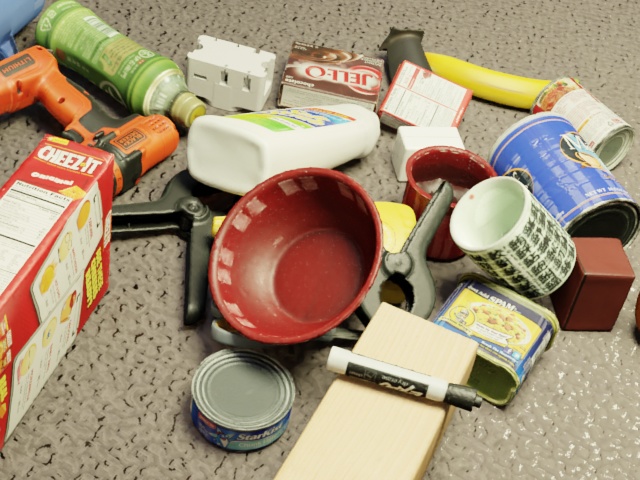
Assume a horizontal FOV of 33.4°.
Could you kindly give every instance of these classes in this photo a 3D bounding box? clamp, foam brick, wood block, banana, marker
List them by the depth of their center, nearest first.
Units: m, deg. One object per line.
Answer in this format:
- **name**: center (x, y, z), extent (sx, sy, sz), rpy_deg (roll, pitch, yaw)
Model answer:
- **marker**: center (0.065, 0.107, 0.816), extent (0.121, 0.020, 0.020), rpy_deg (16, 43, 7)
- **wood block**: center (0.042, 0.158, 0.839), extent (0.091, 0.090, 0.205), rpy_deg (23, 45, 13)
- **clamp**: center (0.074, 0.018, 0.962), extent (0.120, 0.039, 0.171), rpy_deg (-7, 80, -9)
- **foam brick**: center (0.257, 0.042, 1.012), extent (0.051, 0.078, 0.053), rpy_deg (1, 44, -8)
- **clamp**: center (-0.136, -0.022, 1.028), extent (0.164, 0.036, 0.209), rpy_deg (31, 45, 8)
- **banana**: center (0.216, -0.187, 1.278), extent (0.198, 0.037, 0.069), rpy_deg (12, 24, -1)

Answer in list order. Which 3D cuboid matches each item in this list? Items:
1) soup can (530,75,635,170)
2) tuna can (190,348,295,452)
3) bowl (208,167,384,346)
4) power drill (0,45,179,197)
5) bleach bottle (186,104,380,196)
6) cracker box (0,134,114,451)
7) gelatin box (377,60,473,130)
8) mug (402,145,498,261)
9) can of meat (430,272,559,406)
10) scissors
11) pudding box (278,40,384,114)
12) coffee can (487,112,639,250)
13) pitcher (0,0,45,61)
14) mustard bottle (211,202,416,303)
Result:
- **soup can**: center (0.297, -0.130, 1.207), extent (0.068, 0.068, 0.102), rpy_deg (-20, 52, -29)
- **tuna can**: center (-0.065, 0.132, 0.885), extent (0.086, 0.034, 0.086), rpy_deg (6, 43, -5)
- **bowl**: center (-0.013, 0.021, 0.914), extent (0.162, 0.055, 0.162), rpy_deg (-11, 63, 21)
- **power drill**: center (-0.262, -0.108, 1.071), extent (0.188, 0.057, 0.184), rpy_deg (36, 42, 13)
- **bleach bottle**: center (-0.020, -0.104, 1.092), extent (0.103, 0.068, 0.250), rpy_deg (19, 23, 28)
- **cracker box**: center (-0.241, 0.043, 0.850), extent (0.072, 0.164, 0.213), rpy_deg (19, 44, 5)
- **gelatin box**: center (0.117, -0.150, 1.195), extent (0.089, 0.030, 0.073), rpy_deg (25, 68, 3)
- **mug**: center (0.134, -0.036, 1.066), extent (0.117, 0.081, 0.093), rpy_deg (-9, 46, -20)
- **can of meat**: center (0.149, 0.089, 0.958), extent (0.102, 0.057, 0.083), rpy_deg (28, 48, 18)
- **scissors**: center (-0.012, 0.075, 0.965), extent (0.201, 0.016, 0.096), rpy_deg (2, 20, -31)
- **pudding box**: center (0.014, -0.181, 1.225), extent (0.113, 0.039, 0.090), rpy_deg (10, 42, 1)
- **coffee can**: center (0.246, -0.048, 1.086), extent (0.102, 0.103, 0.140), rpy_deg (-9, 47, -20)
- **pitcher**: center (-0.396, -0.230, 1.146), extent (0.145, 0.149, 0.242), rpy_deg (9, 38, 21)
- **mustard bottle**: center (-0.006, 0.001, 1.001), extent (0.191, 0.058, 0.096), rpy_deg (8, 63, -10)
